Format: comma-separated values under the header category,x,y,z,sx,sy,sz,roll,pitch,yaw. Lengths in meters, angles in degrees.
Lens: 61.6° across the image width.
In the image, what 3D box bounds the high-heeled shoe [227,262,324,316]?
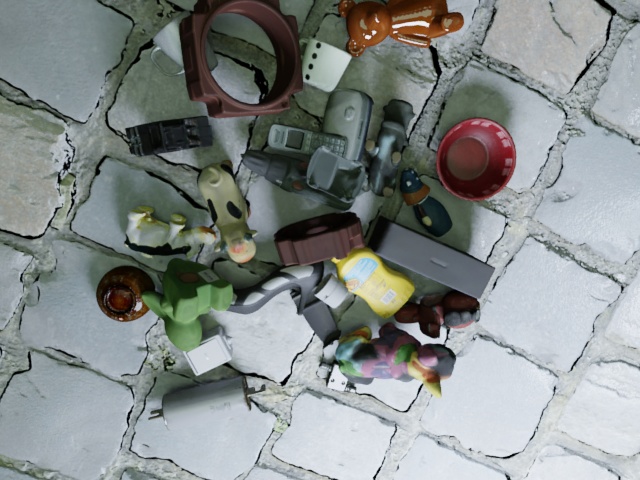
category,x,y,z,sx,sy,sz,roll,pitch,yaw
high-heeled shoe,-0.118,0.074,1.076,0.249,0.086,0.145,5,70,8

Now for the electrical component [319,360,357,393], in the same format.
category,x,y,z,sx,sy,sz,roll,pitch,yaw
electrical component,0.039,0.291,1.145,0.094,0.021,0.063,17,99,-9

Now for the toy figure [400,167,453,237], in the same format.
category,x,y,z,sx,sy,sz,roll,pitch,yaw
toy figure,0.204,-0.075,1.071,0.058,0.064,0.154,-35,102,17

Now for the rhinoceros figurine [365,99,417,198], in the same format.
category,x,y,z,sx,sy,sz,roll,pitch,yaw
rhinoceros figurine,0.134,-0.171,1.027,0.073,0.112,0.190,19,114,20

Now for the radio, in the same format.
category,x,y,z,sx,sy,sz,roll,pitch,yaw
radio,0.212,0.029,1.056,0.229,0.131,0.073,24,97,-9

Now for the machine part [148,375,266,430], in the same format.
category,x,y,z,sx,sy,sz,roll,pitch,yaw
machine part,-0.230,0.333,1.100,0.243,0.079,0.079,-12,101,-2

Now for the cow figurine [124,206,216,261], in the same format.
category,x,y,z,sx,sy,sz,roll,pitch,yaw
cow figurine,-0.290,0.000,1.039,0.167,0.068,0.098,16,104,-4

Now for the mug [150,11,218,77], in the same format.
category,x,y,z,sx,sy,sz,roll,pitch,yaw
mug,-0.245,-0.338,0.975,0.109,0.081,0.107,-44,109,-5

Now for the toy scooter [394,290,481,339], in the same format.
category,x,y,z,sx,sy,sz,roll,pitch,yaw
toy scooter,0.247,0.152,1.081,0.184,0.135,0.075,-6,99,-5

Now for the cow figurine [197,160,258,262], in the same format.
category,x,y,z,sx,sy,sz,roll,pitch,yaw
cow figurine,-0.170,-0.051,1.011,0.085,0.127,0.194,-19,99,1

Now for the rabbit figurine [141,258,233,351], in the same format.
category,x,y,z,sx,sy,sz,roll,pitch,yaw
rabbit figurine,-0.266,0.132,1.017,0.159,0.121,0.170,30,122,25

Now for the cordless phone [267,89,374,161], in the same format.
category,x,y,z,sx,sy,sz,roll,pitch,yaw
cordless phone,0.000,-0.220,1.019,0.184,0.089,0.146,11,100,-3

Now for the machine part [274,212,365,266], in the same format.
category,x,y,z,sx,sy,sz,roll,pitch,yaw
machine part,-0.002,-0.003,1.015,0.179,0.179,0.056,-14,105,-2

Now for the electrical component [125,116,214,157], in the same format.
category,x,y,z,sx,sy,sz,roll,pitch,yaw
electrical component,-0.263,-0.188,0.973,0.134,0.115,0.058,-20,108,-46

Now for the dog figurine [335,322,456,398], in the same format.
category,x,y,z,sx,sy,sz,roll,pitch,yaw
dog figurine,0.150,0.236,1.037,0.191,0.219,0.108,-9,97,-21

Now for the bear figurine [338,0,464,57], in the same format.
category,x,y,z,sx,sy,sz,roll,pitch,yaw
bear figurine,0.140,-0.409,0.974,0.196,0.132,0.120,-10,96,-9

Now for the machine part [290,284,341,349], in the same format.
category,x,y,z,sx,sy,sz,roll,pitch,yaw
machine part,-0.001,0.154,1.109,0.084,0.039,0.138,-26,100,-5

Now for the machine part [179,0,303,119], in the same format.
category,x,y,z,sx,sy,sz,roll,pitch,yaw
machine part,-0.135,-0.321,0.947,0.201,0.087,0.200,-12,103,-31

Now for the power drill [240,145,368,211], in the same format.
category,x,y,z,sx,sy,sz,roll,pitch,yaw
power drill,-0.021,-0.115,0.972,0.232,0.207,0.086,22,79,-19
